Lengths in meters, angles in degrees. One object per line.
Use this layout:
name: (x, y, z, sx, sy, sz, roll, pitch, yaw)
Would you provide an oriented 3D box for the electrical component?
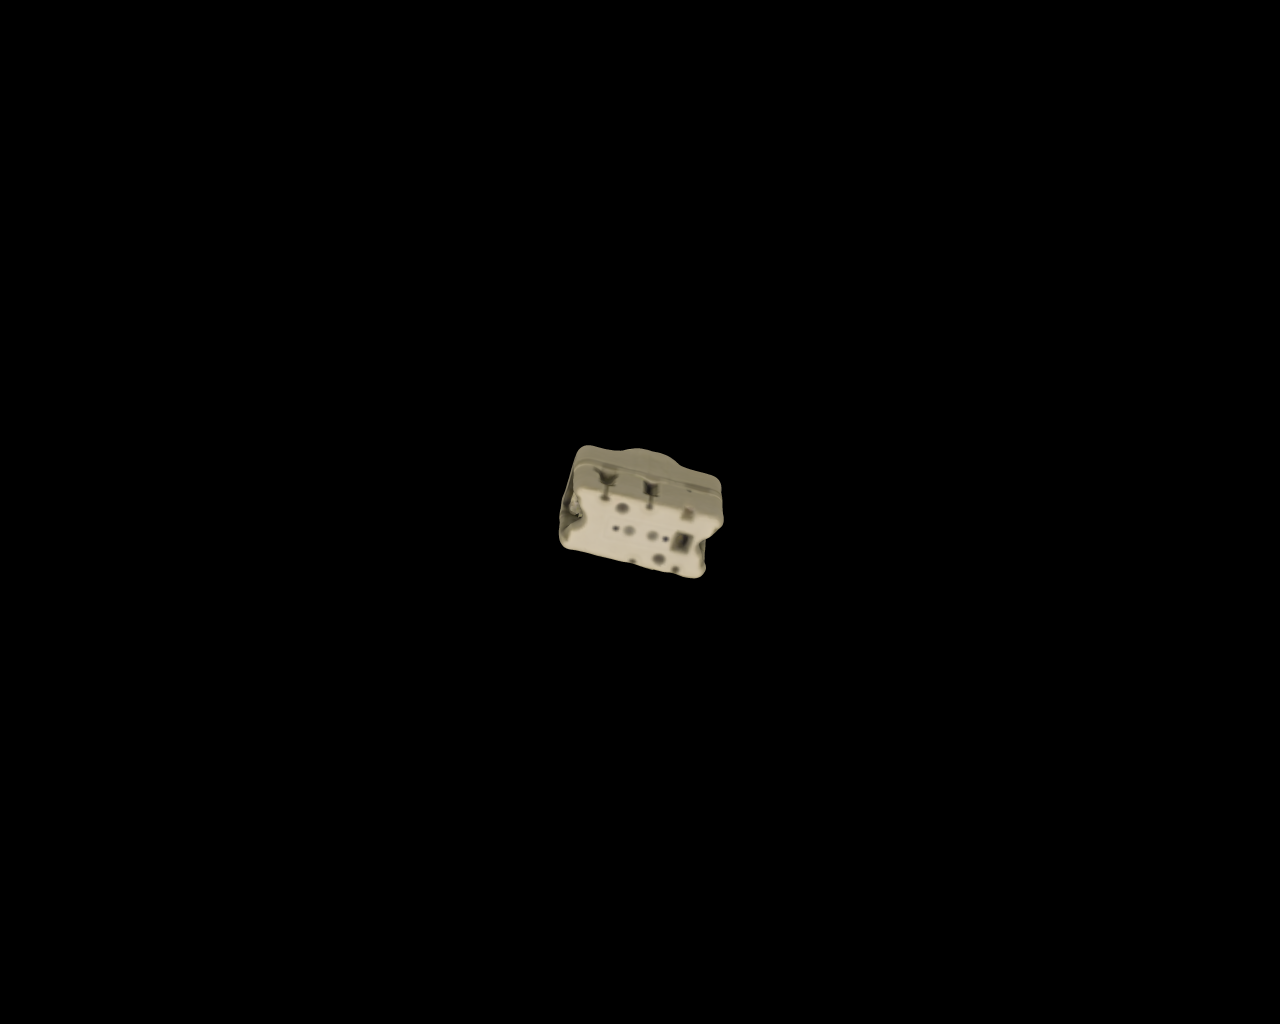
electrical component: (0.001, -0.003, 0.650, 0.089, 0.050, 0.056, 14, 33, -9)
